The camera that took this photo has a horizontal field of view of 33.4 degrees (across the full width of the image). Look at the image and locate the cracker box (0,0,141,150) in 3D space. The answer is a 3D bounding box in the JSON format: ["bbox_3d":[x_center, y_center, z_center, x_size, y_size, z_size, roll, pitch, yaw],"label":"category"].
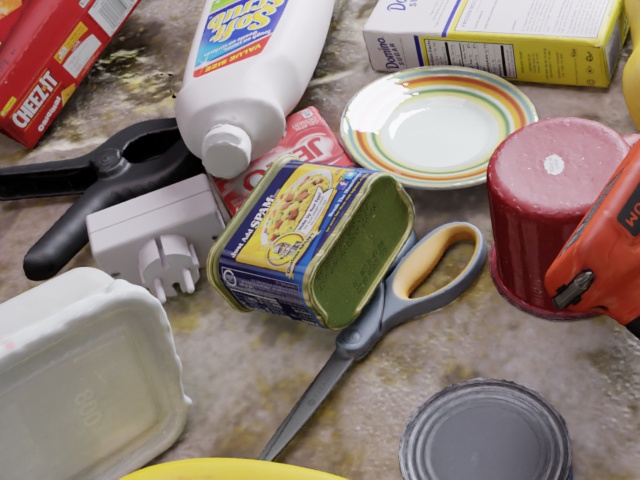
[{"bbox_3d":[-0.269,-0.187,0.869,0.214,0.072,0.164,27,79,33],"label":"cracker box"}]

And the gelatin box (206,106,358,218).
[{"bbox_3d":[-0.026,-0.046,0.722,0.089,0.030,0.073,-25,46,-7],"label":"gelatin box"}]

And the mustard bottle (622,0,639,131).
[{"bbox_3d":[0.237,-0.101,0.666,0.096,0.058,0.191,21,52,-7],"label":"mustard bottle"}]

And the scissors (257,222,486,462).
[{"bbox_3d":[0.013,0.047,0.635,0.201,0.016,0.096,-38,48,-18],"label":"scissors"}]

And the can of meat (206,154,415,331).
[{"bbox_3d":[-0.004,0.001,0.635,0.084,0.057,0.102,10,58,44],"label":"can of meat"}]

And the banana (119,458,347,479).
[{"bbox_3d":[-0.030,0.141,0.540,0.198,0.037,0.069,1,31,11],"label":"banana"}]

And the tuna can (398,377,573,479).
[{"bbox_3d":[0.084,0.114,0.539,0.086,0.034,0.086,-9,47,9],"label":"tuna can"}]

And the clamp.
[{"bbox_3d":[-0.155,-0.046,0.756,0.171,0.039,0.120,-32,52,-21],"label":"clamp"}]

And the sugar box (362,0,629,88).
[{"bbox_3d":[0.129,-0.159,0.771,0.176,0.048,0.093,8,51,28],"label":"sugar box"}]

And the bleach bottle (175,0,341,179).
[{"bbox_3d":[-0.042,-0.129,0.753,0.103,0.068,0.250,-10,37,13],"label":"bleach bottle"}]

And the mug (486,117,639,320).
[{"bbox_3d":[0.149,-0.021,0.610,0.117,0.081,0.093,-28,47,-9],"label":"mug"}]

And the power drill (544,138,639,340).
[{"bbox_3d":[0.220,0.023,0.515,0.188,0.057,0.184,36,69,9],"label":"power drill"}]
